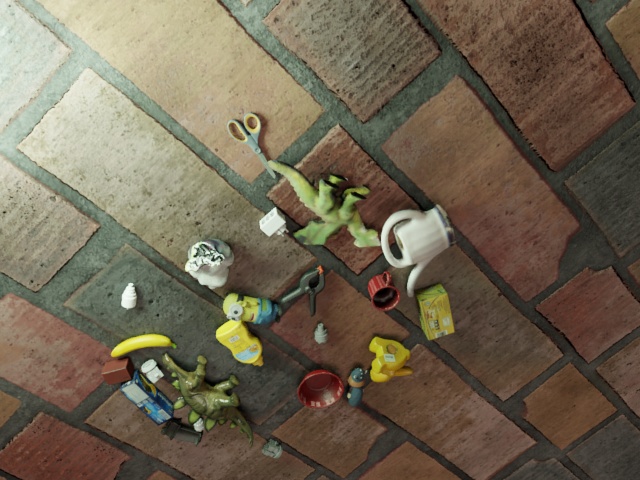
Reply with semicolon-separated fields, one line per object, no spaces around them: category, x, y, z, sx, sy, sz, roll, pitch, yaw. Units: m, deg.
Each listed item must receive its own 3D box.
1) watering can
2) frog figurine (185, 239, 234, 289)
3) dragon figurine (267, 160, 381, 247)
watering can;0.311;0.026;1.580;0.224;0.106;0.340;-25;129;2
frog figurine;-0.312;0.070;1.502;0.137;0.125;0.156;-30;154;-3
dragon figurine;0.004;-0.074;1.476;0.409;0.125;0.238;18;120;-17
